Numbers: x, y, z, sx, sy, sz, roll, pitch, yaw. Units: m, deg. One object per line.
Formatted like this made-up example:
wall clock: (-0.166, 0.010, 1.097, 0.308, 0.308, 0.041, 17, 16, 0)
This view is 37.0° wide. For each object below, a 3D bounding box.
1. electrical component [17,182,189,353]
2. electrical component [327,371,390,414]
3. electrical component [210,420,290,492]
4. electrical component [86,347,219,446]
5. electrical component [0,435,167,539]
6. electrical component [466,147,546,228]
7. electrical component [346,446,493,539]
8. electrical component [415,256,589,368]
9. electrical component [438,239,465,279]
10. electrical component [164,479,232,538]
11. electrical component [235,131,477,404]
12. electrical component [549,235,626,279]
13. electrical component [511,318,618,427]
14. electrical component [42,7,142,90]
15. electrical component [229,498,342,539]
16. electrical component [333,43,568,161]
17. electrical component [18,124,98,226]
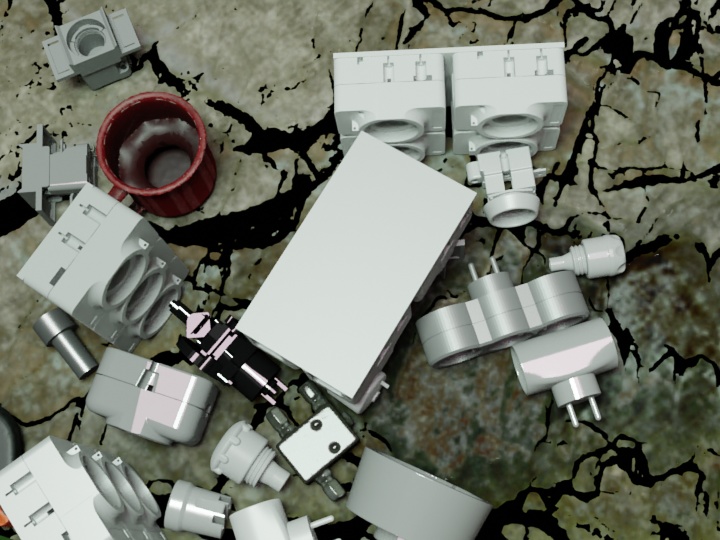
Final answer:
electrical component: (-0.198, 0.005, 0.866, 0.062, 0.150, 0.089, 32, 79, 13)
electrical component: (-0.015, 0.085, 0.889, 0.078, 0.040, 0.040, 34, 79, 12)
electrical component: (-0.087, 0.156, 0.873, 0.062, 0.048, 0.048, 33, 79, 5)
electrical component: (-0.172, 0.108, 0.886, 0.095, 0.053, 0.059, 17, 76, 8)
electrical component: (-0.206, 0.182, 0.818, 0.062, 0.150, 0.089, -36, 75, -5)
electrical component: (0.127, -0.069, 0.919, 0.066, 0.048, 0.055, -9, 69, 7)
electrical component: (0.041, 0.185, 0.825, 0.108, 0.108, 0.060, 23, 83, 10)
electrical component: (0.112, 0.025, 0.890, 0.138, 0.052, 0.073, -17, 73, -2)
electrical component: (0.047, -0.026, 0.915, 0.081, 0.042, 0.063, -5, 75, 2)
electrical component: (-0.130, 0.194, 0.868, 0.046, 0.040, 0.040, 14, 76, 2)
electrical component: (0.000, 0.000, 0.856, 0.105, 0.060, 0.186, 30, 79, 11)
electrical component: (0.190, -0.009, 0.904, 0.061, 0.035, 0.035, -9, 74, 4)
electrical component: (0.171, 0.087, 0.873, 0.077, 0.044, 0.079, -17, 74, -1)
electrical component: (-0.238, -0.197, 0.971, 0.081, 0.063, 0.042, -22, 74, -3)
electrical component: (-0.055, 0.219, 0.852, 0.079, 0.043, 0.077, -20, 74, -1)
electrical component: (0.075, -0.136, 0.910, 0.186, 0.105, 0.060, -2, 74, 4)
electrical component: (-0.265, -0.085, 0.953, 0.064, 0.042, 0.081, -4, 75, -1)
